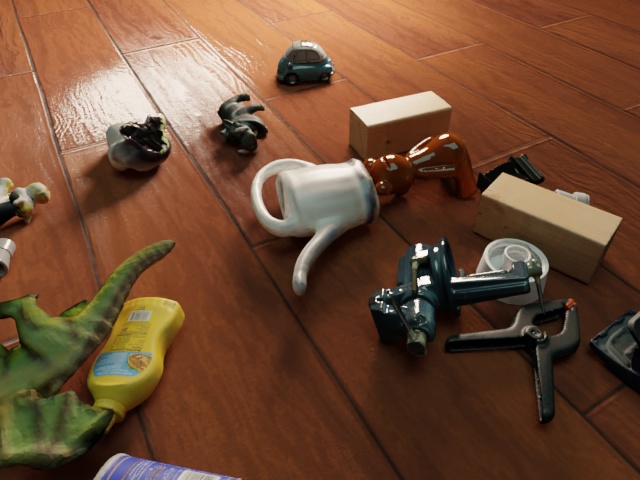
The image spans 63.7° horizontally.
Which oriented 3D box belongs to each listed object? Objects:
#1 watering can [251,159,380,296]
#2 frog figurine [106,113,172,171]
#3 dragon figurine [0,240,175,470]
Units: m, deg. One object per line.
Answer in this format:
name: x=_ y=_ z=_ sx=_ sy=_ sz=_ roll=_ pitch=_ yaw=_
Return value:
watering can: x=0.003 y=-0.045 z=0.901 sx=0.225 sy=0.101 sz=0.355 roll=-11 pitch=42 yaw=-13
frog figurine: x=-0.401 y=-0.200 z=1.106 sx=0.158 sy=0.121 sz=0.140 roll=-14 pitch=36 yaw=43
dragon figurine: x=-0.322 y=0.169 z=0.638 sx=0.413 sy=0.119 sz=0.246 roll=-36 pitch=52 yaw=-14
